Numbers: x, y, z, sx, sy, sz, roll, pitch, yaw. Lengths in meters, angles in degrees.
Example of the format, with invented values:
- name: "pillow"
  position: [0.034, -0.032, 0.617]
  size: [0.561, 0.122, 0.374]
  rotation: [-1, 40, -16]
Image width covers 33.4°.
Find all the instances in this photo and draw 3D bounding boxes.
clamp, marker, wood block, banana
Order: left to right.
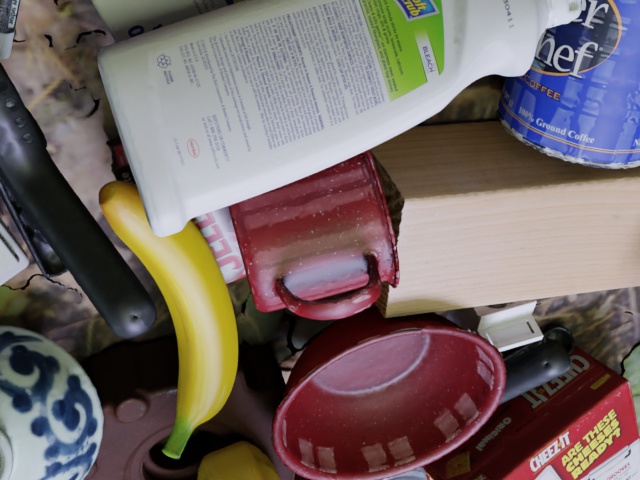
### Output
- name: "clamp"
  position: [-0.166, -0.047, 0.564]
  size: [0.036, 0.165, 0.210]
  rotation: [-35, 107, -19]
- name: "marker"
  position: [-0.156, -0.150, 0.543]
  size: [0.020, 0.020, 0.121]
  rotation: [8, 120, -25]
- name: "banana"
  position: [-0.081, 0.040, 0.631]
  size: [0.037, 0.069, 0.198]
  rotation: [8, 126, 26]
- name: "clamp"
  position: [0.121, 0.114, 0.802]
  size: [0.172, 0.039, 0.120]
  rotation: [-31, 168, 23]
- name: "wood block"
  position: [0.127, -0.021, 0.694]
  size: [0.205, 0.090, 0.091]
  rotation: [-6, 125, -17]

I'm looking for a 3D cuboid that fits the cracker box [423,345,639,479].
- name: "cracker box"
  position: [0.184, 0.213, 0.872]
  size: [0.164, 0.072, 0.213]
  rotation: [-34, 129, -15]

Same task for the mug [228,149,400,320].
- name: "mug"
  position: [-0.004, 0.001, 0.596]
  size: [0.081, 0.117, 0.093]
  rotation: [-15, 136, -5]

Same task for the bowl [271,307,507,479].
- name: "bowl"
  position: [0.040, 0.095, 0.715]
  size: [0.162, 0.055, 0.162]
  rotation: [-10, 135, -11]

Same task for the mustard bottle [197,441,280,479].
- name: "mustard bottle"
  position: [-0.026, 0.225, 0.674]
  size: [0.058, 0.192, 0.096]
  rotation: [-19, 130, -9]

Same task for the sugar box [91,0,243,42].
- name: "sugar box"
  position: [-0.029, -0.143, 0.581]
  size: [0.176, 0.048, 0.093]
  rotation: [-25, 129, 2]

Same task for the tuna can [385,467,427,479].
- name: "tuna can"
  position: [0.056, 0.201, 0.856]
  size: [0.086, 0.034, 0.086]
  rotation: [-10, 125, -14]

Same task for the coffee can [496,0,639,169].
- name: "coffee can"
  position: [0.171, -0.127, 0.628]
  size: [0.102, 0.103, 0.140]
  rotation: [-1, 123, -20]

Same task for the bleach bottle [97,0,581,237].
- name: "bleach bottle"
  position: [0.019, -0.087, 0.554]
  size: [0.250, 0.068, 0.102]
  rotation: [-18, 96, -9]

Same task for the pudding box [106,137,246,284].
- name: "pudding box"
  position: [-0.069, -0.024, 0.651]
  size: [0.090, 0.039, 0.113]
  rotation: [-22, 128, -5]

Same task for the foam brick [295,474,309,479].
- name: "foam brick"
  position: [-0.009, 0.208, 0.825]
  size: [0.053, 0.051, 0.078]
  rotation: [-10, 126, -15]
